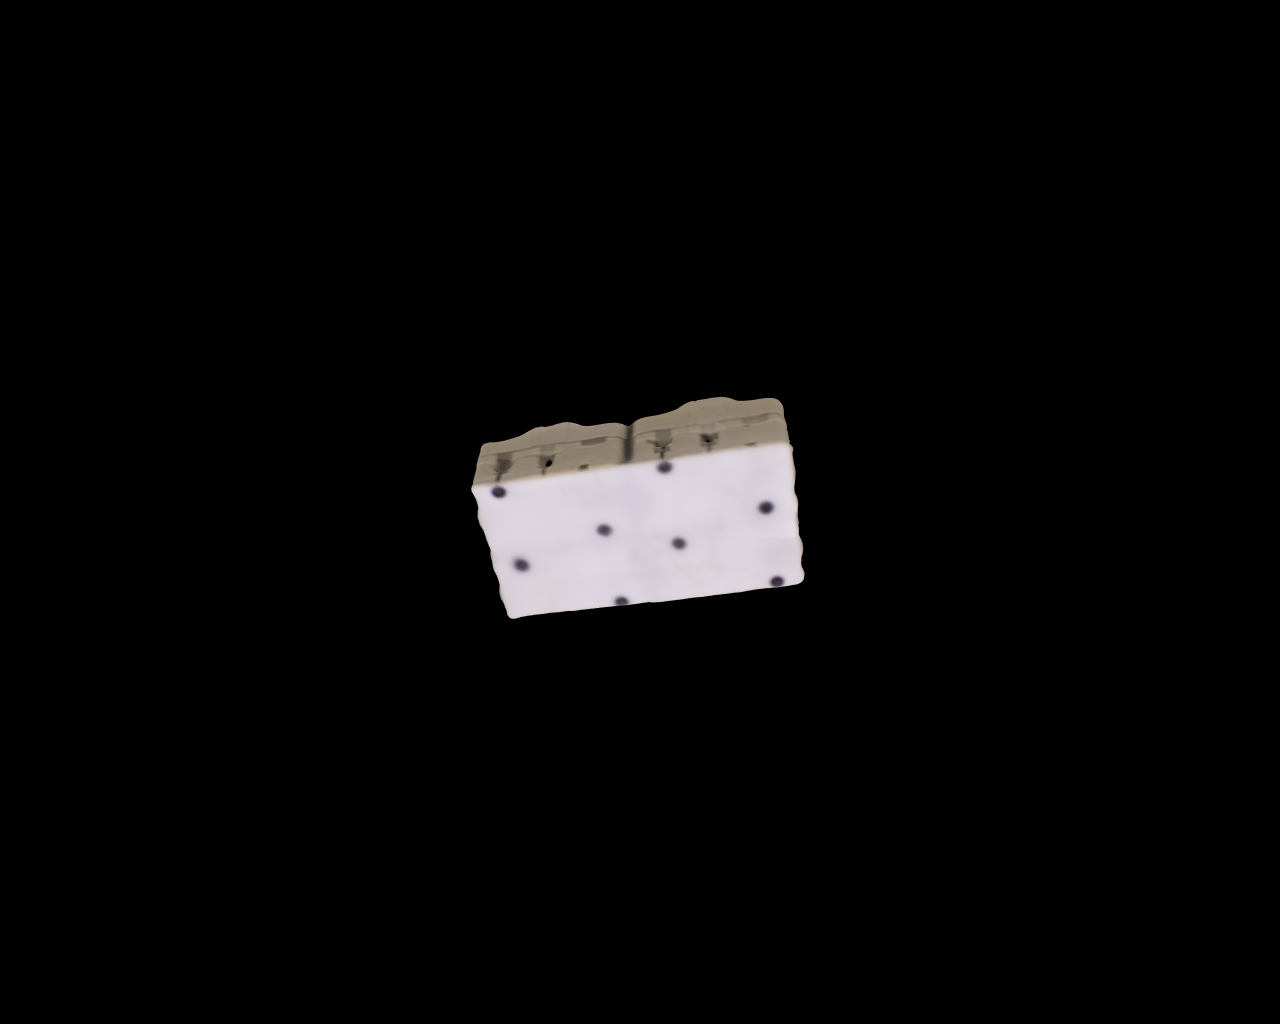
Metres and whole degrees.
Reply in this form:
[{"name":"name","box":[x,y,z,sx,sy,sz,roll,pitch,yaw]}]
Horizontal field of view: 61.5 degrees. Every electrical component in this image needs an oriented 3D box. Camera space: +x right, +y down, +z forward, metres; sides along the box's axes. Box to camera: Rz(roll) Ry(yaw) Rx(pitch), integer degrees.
[{"name":"electrical component","box":[0.001,-0.003,0.650,0.186,0.105,0.060,-8,34,5]}]
